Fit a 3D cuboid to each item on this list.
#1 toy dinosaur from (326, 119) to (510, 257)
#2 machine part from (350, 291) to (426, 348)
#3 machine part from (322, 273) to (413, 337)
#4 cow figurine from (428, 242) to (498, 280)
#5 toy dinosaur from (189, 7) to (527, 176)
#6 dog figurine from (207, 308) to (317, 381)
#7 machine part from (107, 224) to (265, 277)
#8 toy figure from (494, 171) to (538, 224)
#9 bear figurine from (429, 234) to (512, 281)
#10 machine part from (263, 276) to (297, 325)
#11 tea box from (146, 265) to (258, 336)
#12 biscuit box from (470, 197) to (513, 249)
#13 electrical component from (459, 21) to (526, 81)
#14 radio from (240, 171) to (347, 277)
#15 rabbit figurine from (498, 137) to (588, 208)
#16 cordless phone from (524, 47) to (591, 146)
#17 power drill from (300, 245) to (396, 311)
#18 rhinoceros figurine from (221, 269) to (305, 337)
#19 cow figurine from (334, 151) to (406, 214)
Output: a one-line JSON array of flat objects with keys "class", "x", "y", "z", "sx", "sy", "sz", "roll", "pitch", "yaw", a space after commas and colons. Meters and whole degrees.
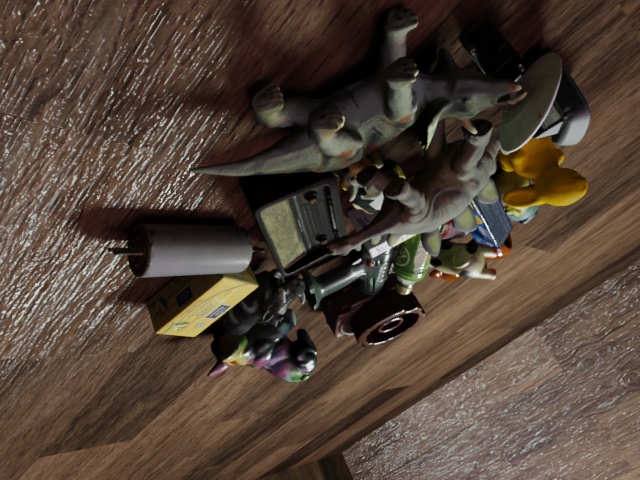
[{"class": "toy dinosaur", "x": 0.207, "y": -0.101, "z": 0.837, "sx": 0.471, "sy": 0.105, "sz": 0.198, "roll": -35, "pitch": 138, "yaw": -11}, {"class": "machine part", "x": 0.153, "y": 0.180, "z": 1.223, "sx": 0.179, "sy": 0.056, "sz": 0.179, "roll": -20, "pitch": 151, "yaw": -12}, {"class": "machine part", "x": 0.111, "y": 0.143, "z": 1.273, "sx": 0.201, "sy": 0.087, "sz": 0.201, "roll": -20, "pitch": 150, "yaw": -13}, {"class": "cow figurine", "x": 0.273, "y": 0.039, "z": 1.165, "sx": 0.127, "sy": 0.085, "sz": 0.195, "roll": 8, "pitch": -179, "yaw": -25}, {"class": "toy dinosaur", "x": 0.045, "y": -0.152, "z": 0.693, "sx": 0.405, "sy": 0.131, "sz": 0.192, "roll": -24, "pitch": 152, "yaw": 5}, {"class": "dog figurine", "x": -0.130, "y": 0.248, "z": 1.149, "sx": 0.219, "sy": 0.191, "sz": 0.108, "roll": -21, "pitch": 162, "yaw": -47}, {"class": "machine part", "x": -0.190, "y": 0.014, "z": 0.795, "sx": 0.243, "sy": 0.079, "sz": 0.079, "roll": -1, "pitch": 142, "yaw": -42}, {"class": "toy figure", "x": 0.421, "y": -0.094, "z": 1.157, "sx": 0.180, "sy": 0.082, "sz": 0.089, "roll": 22, "pitch": 106, "yaw": -47}, {"class": "bear figurine", "x": 0.348, "y": 0.017, "z": 1.272, "sx": 0.120, "sy": 0.132, "sz": 0.196, "roll": 6, "pitch": 155, "yaw": -46}, {"class": "machine part", "x": -0.089, "y": 0.123, "z": 1.112, "sx": 0.084, "sy": 0.039, "sz": 0.138, "roll": -17, "pitch": 149, "yaw": -31}, {"class": "tea box", "x": -0.203, "y": 0.094, "z": 0.926, "sx": 0.169, "sy": 0.068, "sz": 0.098, "roll": -40, "pitch": 150, "yaw": 20}, {"class": "biscuit box", "x": 0.324, "y": -0.058, "z": 1.078, "sx": 0.063, "sy": 0.059, "sz": 0.202, "roll": -56, "pitch": 136, "yaw": -11}, {"class": "electrical component", "x": 0.232, "y": -0.253, "z": 0.727, "sx": 0.048, "sy": 0.075, "sz": 0.119, "roll": -39, "pitch": 147, "yaw": 21}, {"class": "radio", "x": -0.033, "y": -0.038, "z": 0.848, "sx": 0.131, "sy": 0.073, "sz": 0.229, "roll": -25, "pitch": 153, "yaw": -5}, {"class": "rabbit figurine", "x": 0.406, "y": -0.126, "z": 0.990, "sx": 0.122, "sy": 0.173, "sz": 0.162, "roll": -9, "pitch": 143, "yaw": -39}, {"class": "cordless phone", "x": 0.393, "y": -0.213, "z": 0.855, "sx": 0.184, "sy": 0.147, "sz": 0.089, "roll": 4, "pitch": 146, "yaw": -42}, {"class": "power drill", "x": 0.056, "y": 0.046, "z": 1.077, "sx": 0.207, "sy": 0.086, "sz": 0.231, "roll": -27, "pitch": 145, "yaw": -16}, {"class": "rhinoceros figurine", "x": -0.112, "y": 0.114, "z": 0.999, "sx": 0.190, "sy": 0.112, "sz": 0.073, "roll": -32, "pitch": 151, "yaw": 26}, {"class": "cow figurine", "x": 0.074, "y": -0.090, "z": 0.870, "sx": 0.098, "sy": 0.068, "sz": 0.167, "roll": -35, "pitch": 151, "yaw": 25}]
